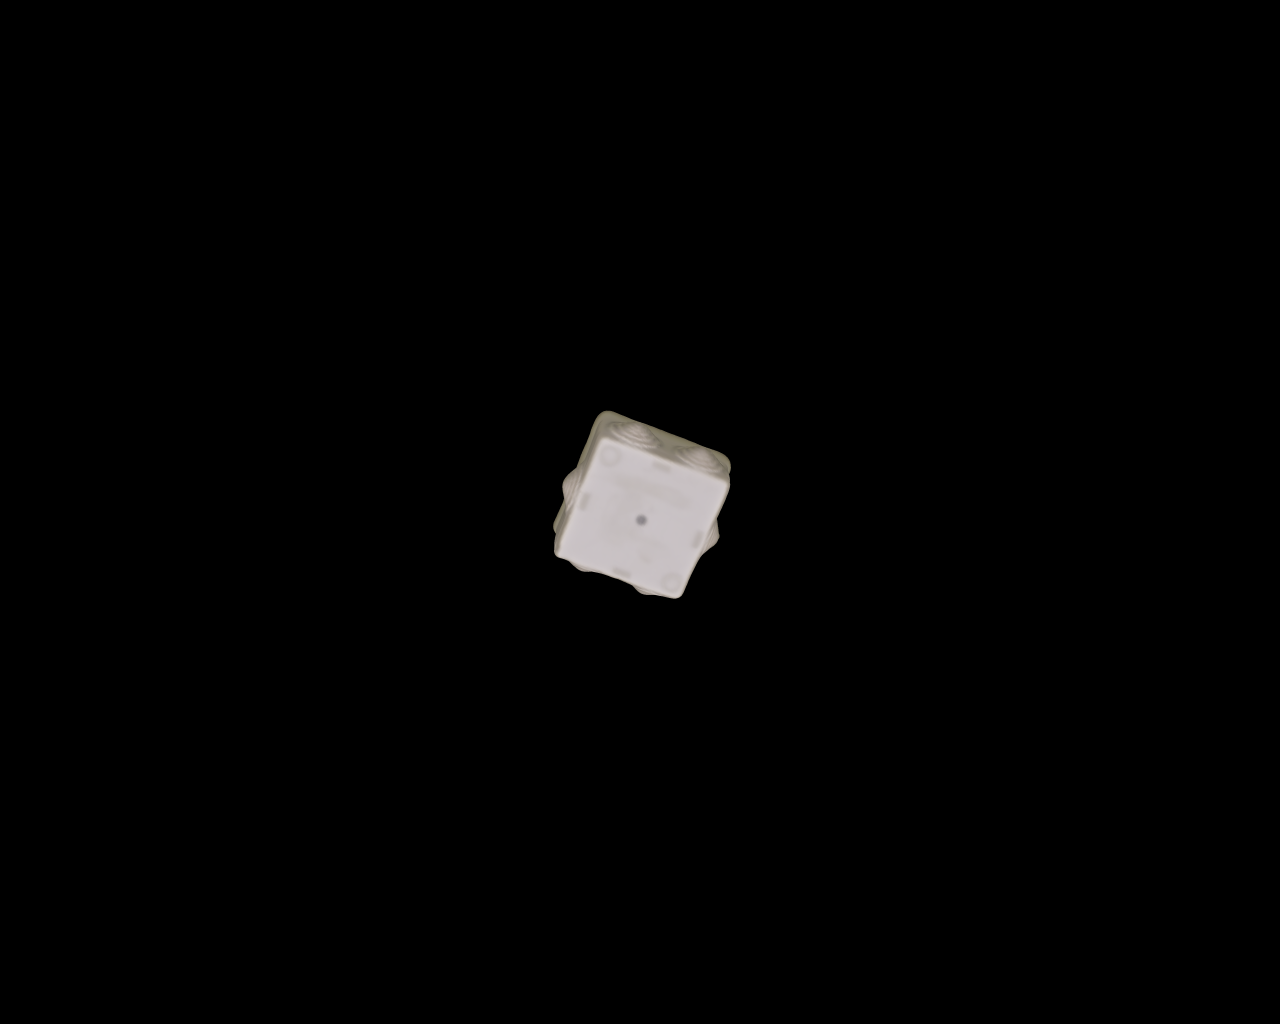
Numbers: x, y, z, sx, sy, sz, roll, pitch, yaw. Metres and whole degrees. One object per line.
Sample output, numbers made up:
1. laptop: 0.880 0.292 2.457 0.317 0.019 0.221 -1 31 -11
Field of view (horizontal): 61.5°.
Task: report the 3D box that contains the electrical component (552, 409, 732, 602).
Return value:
1. electrical component: 0.001 -0.003 0.650 0.100 0.099 0.048 21 18 -7
